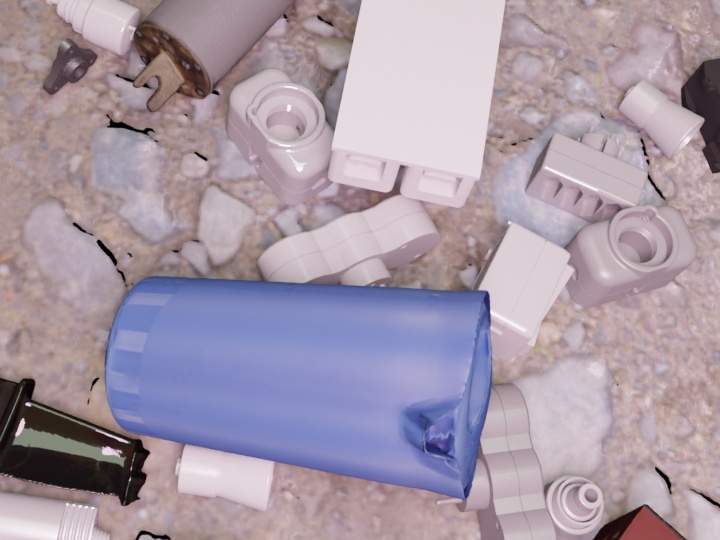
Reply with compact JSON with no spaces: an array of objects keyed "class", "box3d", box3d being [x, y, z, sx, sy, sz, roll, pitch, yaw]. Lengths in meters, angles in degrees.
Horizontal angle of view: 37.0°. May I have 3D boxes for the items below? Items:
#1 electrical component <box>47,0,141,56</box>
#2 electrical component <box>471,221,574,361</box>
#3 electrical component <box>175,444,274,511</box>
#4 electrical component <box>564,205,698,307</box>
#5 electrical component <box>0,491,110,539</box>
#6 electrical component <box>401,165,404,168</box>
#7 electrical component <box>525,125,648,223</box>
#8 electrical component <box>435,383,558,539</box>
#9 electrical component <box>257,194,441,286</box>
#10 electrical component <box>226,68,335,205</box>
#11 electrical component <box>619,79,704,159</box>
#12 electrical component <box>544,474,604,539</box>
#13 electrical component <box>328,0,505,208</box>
[{"class":"electrical component","box3d":[-0.212,-0.202,0.861,0.078,0.040,0.040,24,65,0]},{"class":"electrical component","box3d":[0.114,0.024,0.815,0.061,0.061,0.096,29,65,2]},{"class":"electrical component","box3d":[-0.093,0.139,0.737,0.065,0.044,0.044,8,66,-2]},{"class":"electrical component","box3d":[0.213,-0.013,0.852,0.095,0.059,0.053,-14,71,-17]},{"class":"electrical component","box3d":[-0.204,0.171,0.700,0.081,0.043,0.043,10,65,-7]},{"class":"electrical component","box3d":[0.048,-0.125,0.871,0.096,0.061,0.061,-38,77,-16]},{"class":"electrical component","box3d":[0.191,-0.087,0.886,0.083,0.047,0.075,24,64,0]},{"class":"electrical component","box3d":[0.086,0.150,0.761,0.074,0.052,0.138,-5,67,-13]},{"class":"electrical component","box3d":[0.000,0.000,0.808,0.138,0.052,0.073,-22,73,-18]},{"class":"electrical component","box3d":[-0.059,-0.106,0.839,0.054,0.059,0.095,-34,77,-22]},{"class":"electrical component","box3d":[0.256,-0.132,0.923,0.065,0.044,0.044,43,66,14]},{"class":"electrical component","box3d":[0.152,0.166,0.761,0.043,0.062,0.043,4,66,-9]},{"class":"electrical component","box3d":[0.044,-0.147,0.809,0.105,0.060,0.186,12,67,-3]}]
